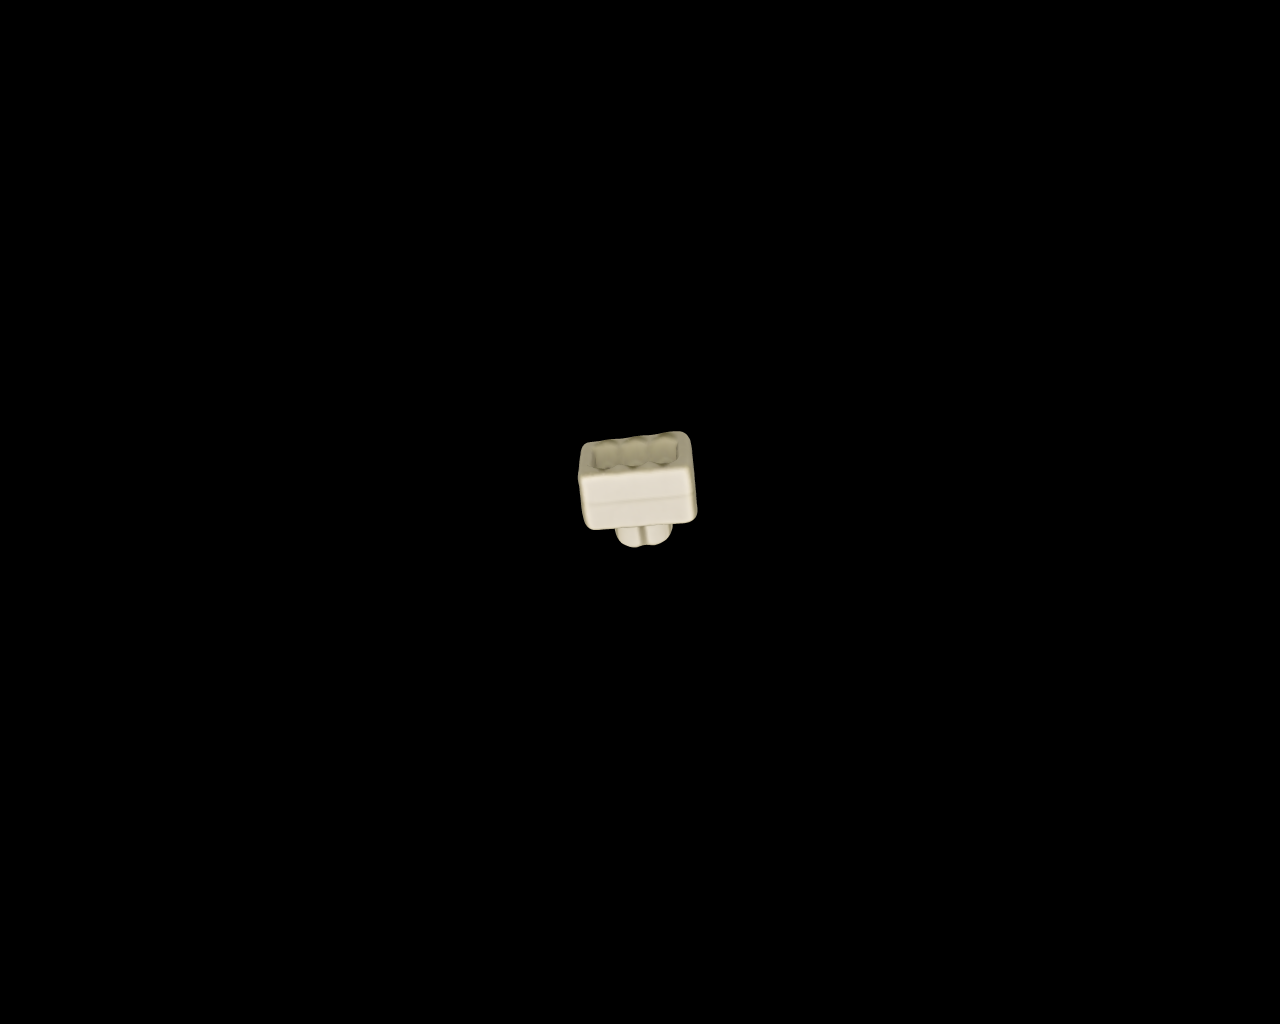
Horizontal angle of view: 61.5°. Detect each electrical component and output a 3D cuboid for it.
[{"bbox_3d":[0.001,-0.003,0.650,0.066,0.076,0.047,-5,31,3],"label":"electrical component"}]
